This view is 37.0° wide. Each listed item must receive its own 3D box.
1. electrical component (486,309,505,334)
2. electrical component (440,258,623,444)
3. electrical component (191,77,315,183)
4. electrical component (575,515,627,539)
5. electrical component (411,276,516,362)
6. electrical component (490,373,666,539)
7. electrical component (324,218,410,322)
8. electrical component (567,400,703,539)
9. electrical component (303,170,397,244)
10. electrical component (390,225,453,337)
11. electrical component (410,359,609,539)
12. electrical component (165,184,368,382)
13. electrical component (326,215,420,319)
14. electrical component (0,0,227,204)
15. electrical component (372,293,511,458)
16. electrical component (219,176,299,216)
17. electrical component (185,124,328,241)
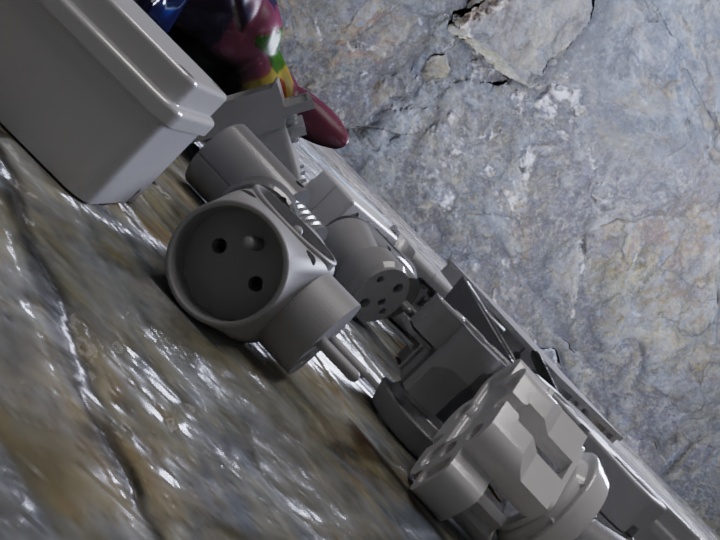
[{"bbox_3d":[0.079,0.050,0.841,0.045,0.055,0.045,45,5,-5],"label":"electrical component"},{"bbox_3d":[0.122,0.082,0.900,0.105,0.060,0.186,41,7,-36],"label":"electrical component"},{"bbox_3d":[-0.065,-0.086,0.693,0.121,0.079,0.063,-108,-177,-78],"label":"electrical component"},{"bbox_3d":[0.101,0.129,0.499,0.065,0.044,0.044,43,4,28],"label":"electrical component"},{"bbox_3d":[0.085,0.061,0.757,0.099,0.064,0.099,44,5,-5],"label":"electrical component"},{"bbox_3d":[0.109,0.112,0.583,0.095,0.059,0.054,49,7,36],"label":"electrical component"},{"bbox_3d":[0.000,0.000,0.678,0.045,0.045,0.055,39,8,-48],"label":"electrical component"},{"bbox_3d":[0.153,0.145,0.681,0.113,0.057,0.078,45,5,-5],"label":"electrical component"},{"bbox_3d":[-0.025,-0.044,0.797,0.075,0.047,0.083,49,6,30],"label":"electrical component"},{"bbox_3d":[0.030,0.004,0.845,0.056,0.050,0.089,44,6,-19],"label":"electrical component"},{"bbox_3d":[0.063,0.082,0.438,0.057,0.058,0.078,47,44,-3],"label":"electrical component"},{"bbox_3d":[-0.026,0.011,0.397,0.079,0.044,0.077,46,6,7],"label":"electrical component"},{"bbox_3d":[0.015,0.007,0.746,0.079,0.043,0.077,48,6,33],"label":"electrical component"},{"bbox_3d":[-0.111,-0.084,0.401,0.113,0.057,0.078,45,5,-1],"label":"electrical component"},{"bbox_3d":[0.043,0.058,0.502,0.078,0.057,0.058,44,6,-8],"label":"electrical component"},{"bbox_3d":[-0.049,-0.021,0.491,0.040,0.040,0.078,45,5,-7],"label":"electrical component"},{"bbox_3d":[-0.049,-0.033,0.564,0.081,0.043,0.043,46,5,11],"label":"electrical component"}]
